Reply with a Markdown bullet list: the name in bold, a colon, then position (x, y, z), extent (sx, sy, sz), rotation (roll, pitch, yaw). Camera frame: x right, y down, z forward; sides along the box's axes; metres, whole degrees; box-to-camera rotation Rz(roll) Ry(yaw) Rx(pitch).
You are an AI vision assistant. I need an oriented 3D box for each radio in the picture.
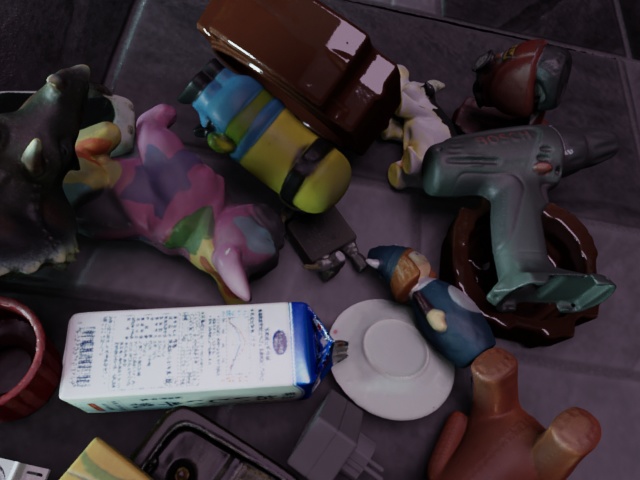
- **radio**: position (-0.127, 0.250, 0.404), extent (0.131, 0.073, 0.229), rotation (34, 62, 7)

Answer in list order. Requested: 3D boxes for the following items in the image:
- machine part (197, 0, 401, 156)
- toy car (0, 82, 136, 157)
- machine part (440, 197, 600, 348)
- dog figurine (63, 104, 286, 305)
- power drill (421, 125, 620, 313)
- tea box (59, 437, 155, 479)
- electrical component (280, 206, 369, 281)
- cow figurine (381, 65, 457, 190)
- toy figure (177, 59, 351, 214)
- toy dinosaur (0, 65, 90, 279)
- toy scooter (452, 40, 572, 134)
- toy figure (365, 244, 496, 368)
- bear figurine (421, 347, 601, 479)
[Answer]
- **machine part**: position (-0.017, -0.181, 0.572), extent (0.201, 0.201, 0.087), rotation (35, 94, 8)
- **toy car**: position (-0.302, -0.124, 0.572), extent (0.202, 0.056, 0.073), rotation (-4, 71, -11)
- **machine part**: position (0.217, 0.032, 0.593), extent (0.179, 0.056, 0.179), rotation (4, 63, -7)
- **dog figurine**: position (-0.144, -0.012, 0.519), extent (0.191, 0.108, 0.219), rotation (-27, 74, -23)
- **power drill**: position (0.229, -0.033, 0.551), extent (0.232, 0.086, 0.207), rotation (-1, 67, -7)
- **tea box**: position (-0.109, 0.220, 0.344), extent (0.170, 0.068, 0.098), rotation (34, 62, 7)
- **electrical component**: position (-0.001, -0.003, 0.574), extent (0.078, 0.045, 0.102), rotation (-23, 70, -19)
- **cow figurine**: position (0.128, -0.141, 0.656), extent (0.098, 0.068, 0.167), rotation (2, 66, -16)
- **toy figure**: position (-0.051, -0.095, 0.518), extent (0.180, 0.089, 0.082), rotation (42, 100, -14)
- **toy dinosaur**: position (-0.332, 0.009, 0.391), extent (0.405, 0.192, 0.131), rotation (-23, 93, -3)
- **toy scooter**: position (0.220, -0.164, 0.643), extent (0.135, 0.183, 0.075), rotation (21, 69, 28)
- **toy figure**: position (0.108, 0.056, 0.540), extent (0.058, 0.064, 0.155), rotation (-35, 65, -9)
- **bear figurine**: position (0.118, 0.203, 0.451), extent (0.196, 0.131, 0.120), rotation (-23, 41, -25)
